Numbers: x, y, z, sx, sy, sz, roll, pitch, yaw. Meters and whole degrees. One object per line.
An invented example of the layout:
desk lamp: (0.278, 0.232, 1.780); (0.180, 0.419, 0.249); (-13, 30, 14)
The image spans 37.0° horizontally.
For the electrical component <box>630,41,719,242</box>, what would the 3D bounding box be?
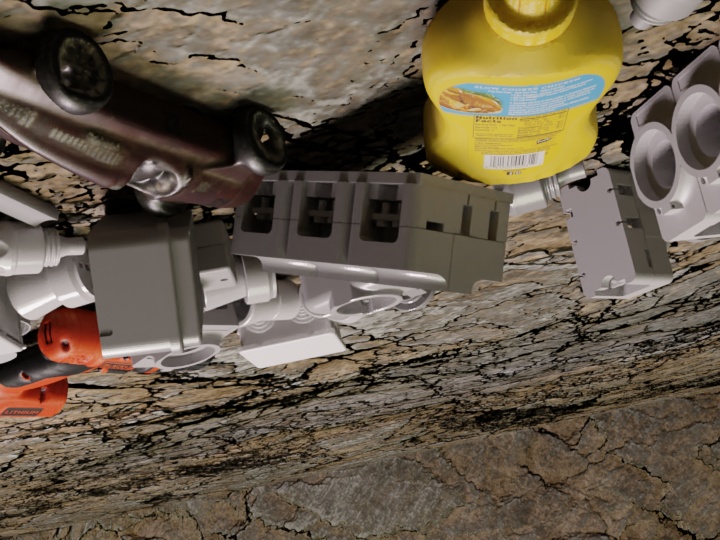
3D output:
electrical component: (0.227, -0.084, 0.636); (0.062, 0.089, 0.150); (-6, 164, -18)

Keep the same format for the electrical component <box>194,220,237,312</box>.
electrical component: (-0.130, 0.013, 0.762); (0.083, 0.075, 0.047); (-10, 165, -2)

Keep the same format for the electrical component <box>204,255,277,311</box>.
electrical component: (-0.095, 0.005, 0.818); (0.055, 0.045, 0.045); (-8, 164, -12)

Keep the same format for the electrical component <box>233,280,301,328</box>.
electrical component: (-0.081, 0.026, 0.909); (0.044, 0.044, 0.065); (-23, 165, 38)

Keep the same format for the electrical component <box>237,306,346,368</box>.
electrical component: (-0.065, 0.053, 1.001); (0.100, 0.048, 0.099); (-12, 165, 4)

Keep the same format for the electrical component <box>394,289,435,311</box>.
electrical component: (0.035, 0.008, 0.916); (0.066, 0.048, 0.055); (-18, 155, 25)

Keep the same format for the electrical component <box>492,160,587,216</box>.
electrical component: (0.120, -0.063, 0.726); (0.062, 0.043, 0.043); (-15, 164, 12)

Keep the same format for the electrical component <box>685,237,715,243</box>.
electrical component: (0.278, -0.052, 0.869); (0.066, 0.048, 0.055); (-8, 157, -10)

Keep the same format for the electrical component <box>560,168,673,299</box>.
electrical component: (0.198, -0.027, 0.819); (0.056, 0.089, 0.050); (2, 160, -39)

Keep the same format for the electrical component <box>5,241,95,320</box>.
electrical component: (-0.209, 0.006, 0.743); (0.055, 0.045, 0.045); (-16, 164, 15)

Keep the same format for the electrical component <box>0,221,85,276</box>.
electrical component: (-0.208, -0.014, 0.689); (0.061, 0.035, 0.035); (-3, 163, -33)

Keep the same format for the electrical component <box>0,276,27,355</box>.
electrical component: (-0.272, 0.022, 0.723); (0.061, 0.061, 0.096); (-11, 165, -2)

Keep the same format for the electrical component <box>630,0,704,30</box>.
electrical component: (0.144, -0.133, 0.509); (0.035, 0.035, 0.061); (-8, 167, -10)

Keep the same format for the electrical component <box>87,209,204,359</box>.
electrical component: (-0.130, 0.005, 0.667); (0.057, 0.078, 0.113); (-6, -170, -7)

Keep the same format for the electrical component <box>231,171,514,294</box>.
electrical component: (0.004, -0.023, 0.653); (0.150, 0.061, 0.089); (6, 179, 43)

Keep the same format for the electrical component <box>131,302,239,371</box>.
electrical component: (-0.148, 0.046, 0.883); (0.089, 0.055, 0.050); (-31, 157, 36)

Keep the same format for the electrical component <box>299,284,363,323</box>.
electrical component: (-0.020, 0.022, 0.928); (0.045, 0.045, 0.055); (-18, 164, 23)

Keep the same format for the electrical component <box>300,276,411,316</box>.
electrical component: (0.000, 0.000, 0.837); (0.095, 0.059, 0.054); (-23, 161, 37)
